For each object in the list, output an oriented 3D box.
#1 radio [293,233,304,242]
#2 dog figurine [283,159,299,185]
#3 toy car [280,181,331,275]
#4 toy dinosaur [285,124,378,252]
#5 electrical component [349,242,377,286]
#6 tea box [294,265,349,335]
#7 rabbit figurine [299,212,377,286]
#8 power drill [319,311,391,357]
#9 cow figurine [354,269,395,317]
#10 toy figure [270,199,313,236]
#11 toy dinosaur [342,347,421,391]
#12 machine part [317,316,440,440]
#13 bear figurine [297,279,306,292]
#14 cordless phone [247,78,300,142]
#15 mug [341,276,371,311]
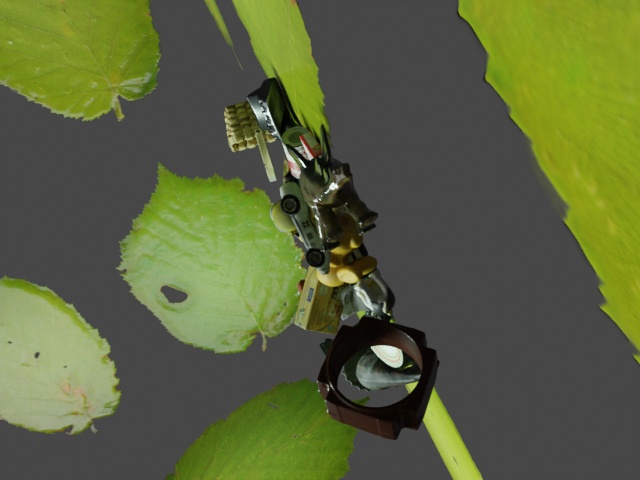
[{"bbox_3d":[-0.003,-0.004,1.386,0.131,0.073,0.229,40,180,-4],"label":"radio"},{"bbox_3d":[-0.055,-0.149,1.616,0.191,0.109,0.219,-53,-30,-49],"label":"dog figurine"},{"bbox_3d":[-0.026,-0.023,1.078,0.201,0.056,0.073,64,-177,-3],"label":"toy car"},{"bbox_3d":[0.016,-0.088,0.946,0.471,0.105,0.198,119,129,-84],"label":"toy dinosaur"},{"bbox_3d":[0.076,0.039,1.261,0.119,0.075,0.047,58,176,17],"label":"electrical component"},{"bbox_3d":[0.009,0.145,1.356,0.098,0.169,0.068,17,178,-29],"label":"tea box"},{"bbox_3d":[0.044,0.032,1.184,0.163,0.122,0.173,26,125,24],"label":"rabbit figurine"},{"bbox_3d":[0.099,0.241,1.425,0.086,0.207,0.232,46,-173,7],"label":"power drill"},{"bbox_3d":[0.134,0.134,1.209,0.098,0.068,0.167,53,176,19],"label":"cow figurine"},{"bbox_3d":[-0.034,-0.083,1.195,0.082,0.180,0.089,49,146,12],"label":"toy figure"},{"bbox_3d":[0.156,0.331,1.382,0.131,0.192,0.404,60,178,6],"label":"toy dinosaur"},{"bbox_3d":[0.110,0.252,1.014,0.201,0.201,0.087,12,144,24],"label":"machine part"},{"bbox_3d":[0.036,0.115,1.493,0.120,0.196,0.132,60,179,-10],"label":"bear figurine"},{"bbox_3d":[-0.082,-0.286,1.278,0.184,0.089,0.146,46,166,38],"label":"cordless phone"},{"bbox_3d":[0.099,0.115,1.321,0.107,0.110,0.081,80,166,-44],"label":"mug"}]
